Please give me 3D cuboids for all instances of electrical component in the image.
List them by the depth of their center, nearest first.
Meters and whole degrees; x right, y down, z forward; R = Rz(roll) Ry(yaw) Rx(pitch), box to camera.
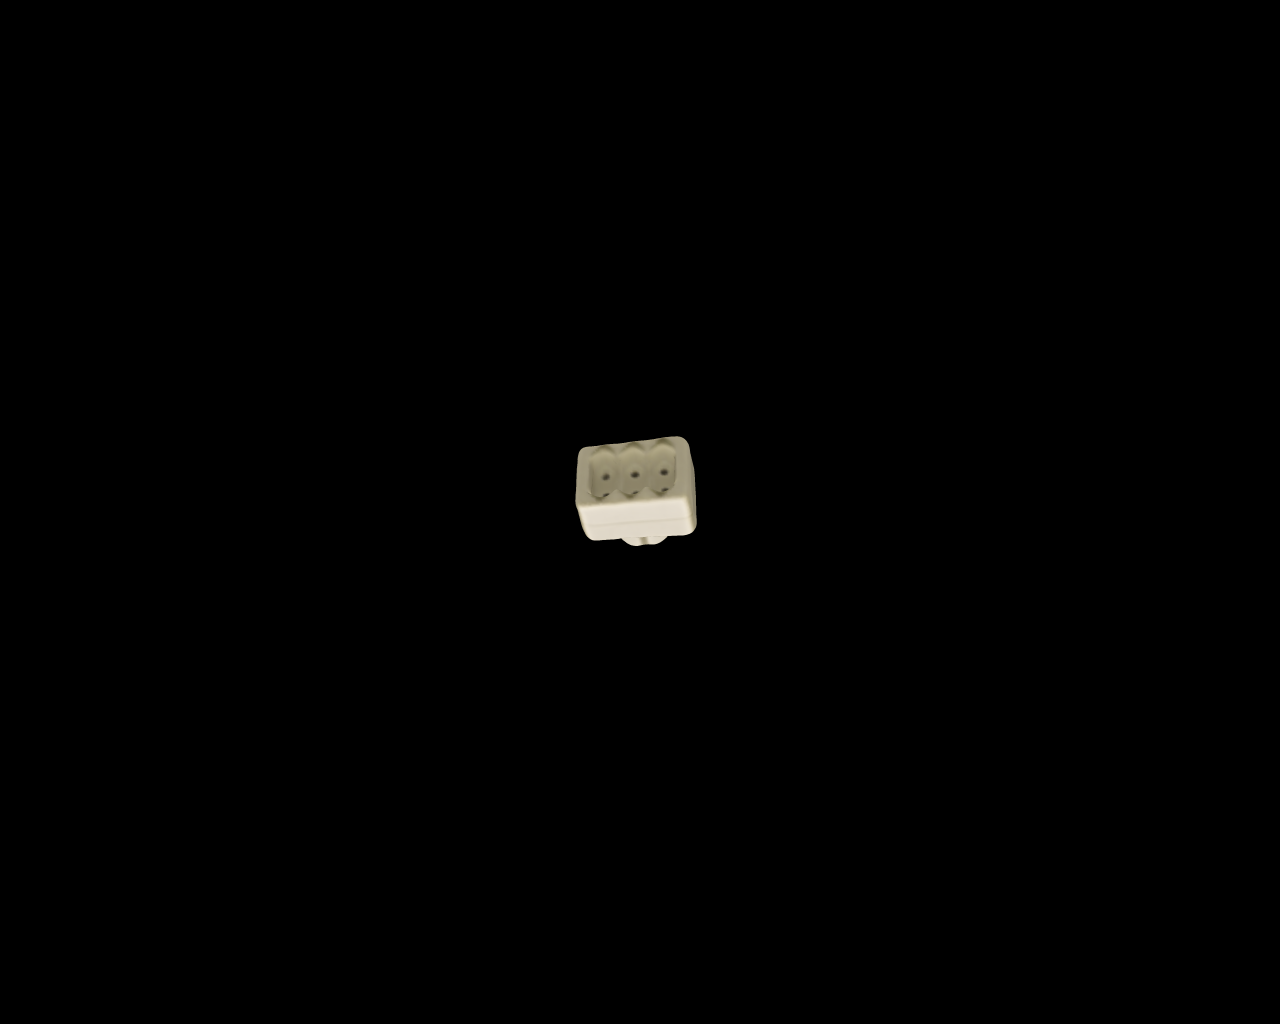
[{"bbox_3d":[0.001,-0.003,0.650,0.066,0.047,0.076,-5,-35,7],"label":"electrical component"}]
